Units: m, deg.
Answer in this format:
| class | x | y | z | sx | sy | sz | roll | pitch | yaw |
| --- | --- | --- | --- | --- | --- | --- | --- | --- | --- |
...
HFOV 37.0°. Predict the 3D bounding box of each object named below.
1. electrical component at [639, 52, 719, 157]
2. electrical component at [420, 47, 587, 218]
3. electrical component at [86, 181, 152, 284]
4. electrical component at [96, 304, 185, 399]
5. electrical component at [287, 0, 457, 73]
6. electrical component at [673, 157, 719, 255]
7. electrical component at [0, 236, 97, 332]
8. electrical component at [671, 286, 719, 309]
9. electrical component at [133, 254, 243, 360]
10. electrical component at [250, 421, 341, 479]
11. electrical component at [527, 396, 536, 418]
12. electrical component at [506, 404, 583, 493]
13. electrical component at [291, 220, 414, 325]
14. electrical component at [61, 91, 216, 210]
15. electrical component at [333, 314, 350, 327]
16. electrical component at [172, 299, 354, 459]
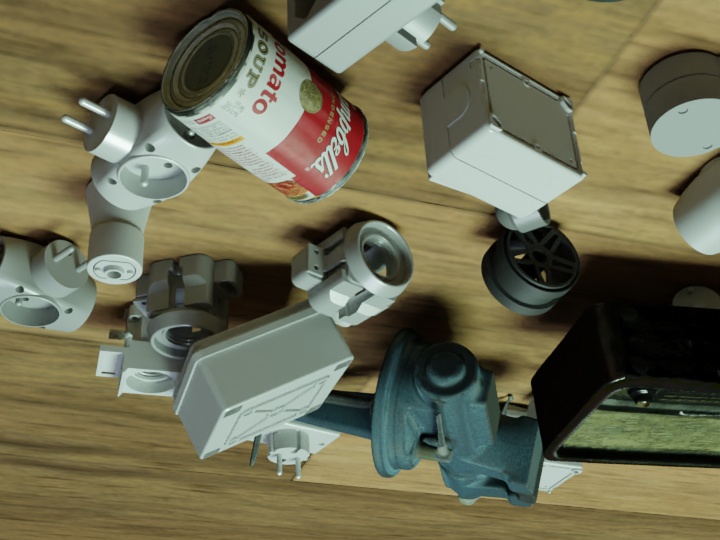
| class | x | y | z | sx | sy | sz | roll | pitch | yaw |
| --- | --- | --- | --- | --- | --- | --- | --- | --- | --- |
| electrical component | 0.238 | -0.087 | 0.624 | 0.138 | 0.073 | 0.052 | -5 | 147 | 3 |
| electrical component | 0.086 | -0.075 | 0.641 | 0.096 | 0.061 | 0.061 | 22 | 140 | -33 |
| electrical component | -0.157 | -0.024 | 0.696 | 0.044 | 0.065 | 0.044 | -3 | 147 | -2 |
| electrical component | -0.160 | 0.062 | 0.830 | 0.081 | 0.063 | 0.042 | 7 | 147 | -15 |
| electrical component | 0.017 | -0.138 | 0.552 | 0.083 | 0.047 | 0.076 | -30 | 138 | 35 |
| electrical component | 0.266 | -0.044 | 0.720 | 0.079 | 0.044 | 0.077 | 15 | 143 | -26 |
| electrical component | -0.218 | 0.004 | 0.753 | 0.079 | 0.044 | 0.077 | -27 | 140 | 32 |
| electrical component | 0.266 | 0.045 | 0.860 | 0.040 | 0.040 | 0.078 | -6 | 147 | 4 |
| electrical component | -0.126 | 0.029 | 0.787 | 0.078 | 0.057 | 0.058 | -10 | 146 | 11 |
| electrical component | -0.064 | 0.149 | 0.960 | 0.083 | 0.075 | 0.047 | 17 | 142 | -28 |
| electrical component | 0.187 | 0.106 | 0.936 | 0.074 | 0.052 | 0.138 | 14 | 142 | -25 |
| electrical component | 0.165 | 0.170 | 1.024 | 0.096 | 0.061 | 0.061 | 11 | 144 | -20 |
| electrical component | 0.000 | 0.000 | 0.754 | 0.078 | 0.058 | 0.057 | 23 | 142 | -33 |
| electrical component | -0.136 | -0.078 | 0.634 | 0.079 | 0.044 | 0.077 | 25 | 138 | -36 |
| electrical component | -0.020 | 0.015 | 0.796 | 0.035 | 0.035 | 0.061 | -19 | 141 | 23 |
| electrical component | -0.074 | 0.080 | 0.789 | 0.109 | 0.056 | 0.108 | -21 | 160 | -27 |
